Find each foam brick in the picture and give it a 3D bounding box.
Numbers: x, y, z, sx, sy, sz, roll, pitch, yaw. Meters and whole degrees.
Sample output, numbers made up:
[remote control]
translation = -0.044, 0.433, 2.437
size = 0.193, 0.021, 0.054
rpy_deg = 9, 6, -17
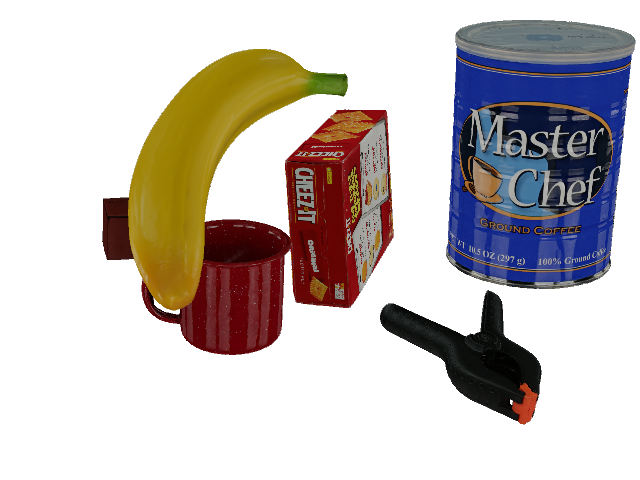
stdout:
[foam brick]
translation = -0.193, -0.014, 1.143
size = 0.078, 0.051, 0.053
rpy_deg = -3, 24, -16

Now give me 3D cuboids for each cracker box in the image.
[cracker box]
translation = 0.024, -0.043, 1.194
size = 0.072, 0.164, 0.213
rpy_deg = 2, 21, 17

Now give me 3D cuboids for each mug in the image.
[mug]
translation = -0.082, 0.038, 0.840
size = 0.117, 0.081, 0.093
rpy_deg = -4, 23, -14

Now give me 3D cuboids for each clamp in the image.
[clamp]
translation = 0.143, 0.093, 0.923
size = 0.120, 0.039, 0.172
rpy_deg = -17, 37, -26

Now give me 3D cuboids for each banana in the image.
[banana]
translation = -0.052, -0.046, 0.528
size = 0.070, 0.037, 0.197
rpy_deg = 18, 46, 15

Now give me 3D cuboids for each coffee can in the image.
[coffee can]
translation = 0.130, -0.055, 0.645
size = 0.103, 0.140, 0.103
rpy_deg = 0, 21, 0
